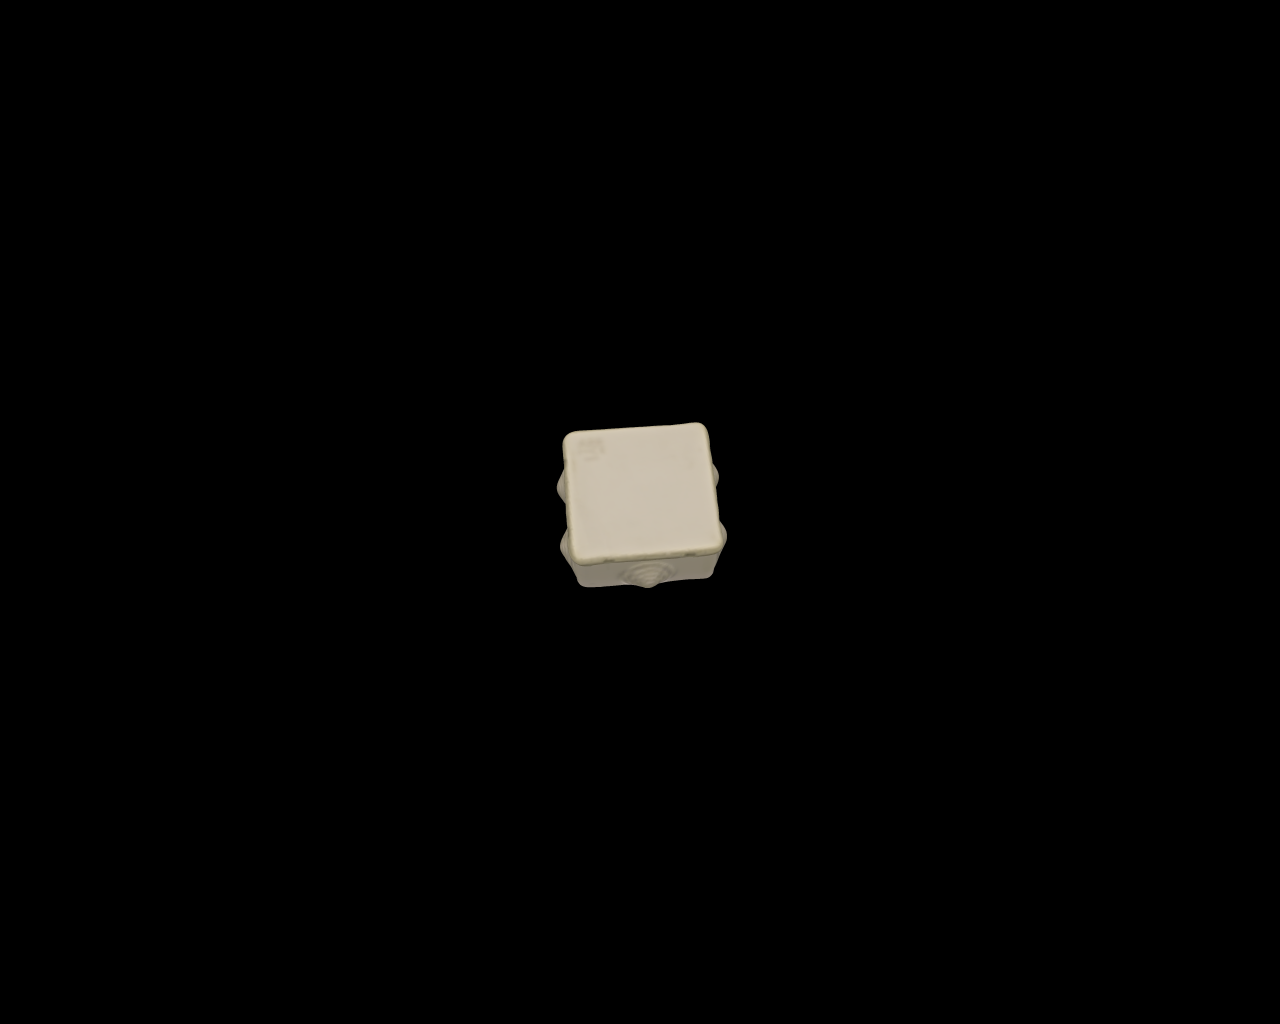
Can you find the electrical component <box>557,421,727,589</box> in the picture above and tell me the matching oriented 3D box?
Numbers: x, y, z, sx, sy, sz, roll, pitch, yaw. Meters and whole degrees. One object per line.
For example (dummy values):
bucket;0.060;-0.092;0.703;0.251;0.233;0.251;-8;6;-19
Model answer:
electrical component;0.001;-0.003;0.650;0.100;0.100;0.048;-4;-28;-2
